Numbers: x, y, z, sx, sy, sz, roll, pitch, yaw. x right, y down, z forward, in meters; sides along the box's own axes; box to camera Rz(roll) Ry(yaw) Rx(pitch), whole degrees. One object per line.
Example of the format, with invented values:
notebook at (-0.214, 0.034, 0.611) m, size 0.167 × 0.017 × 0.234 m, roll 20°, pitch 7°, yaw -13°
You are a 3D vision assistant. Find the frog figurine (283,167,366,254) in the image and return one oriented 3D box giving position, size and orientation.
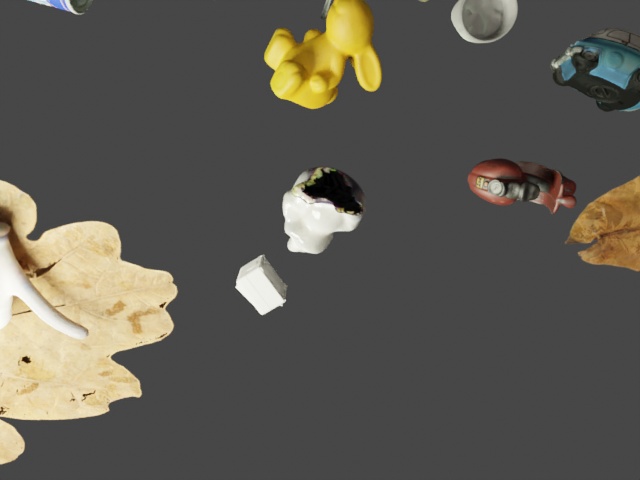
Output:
frog figurine at (0.003, -0.045, 0.888) m, size 0.137 × 0.125 × 0.156 m, roll 4°, pitch 146°, yaw -11°

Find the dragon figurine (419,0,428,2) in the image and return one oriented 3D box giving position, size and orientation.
dragon figurine at (0.084, -0.550, 0.677) m, size 0.407 × 0.124 × 0.240 m, roll 43°, pitch 109°, yaw -13°

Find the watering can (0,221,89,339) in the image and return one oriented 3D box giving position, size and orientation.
watering can at (-0.575, 0.065, 0.896) m, size 0.347 × 0.105 × 0.221 m, roll 8°, pitch 108°, yaw -3°
